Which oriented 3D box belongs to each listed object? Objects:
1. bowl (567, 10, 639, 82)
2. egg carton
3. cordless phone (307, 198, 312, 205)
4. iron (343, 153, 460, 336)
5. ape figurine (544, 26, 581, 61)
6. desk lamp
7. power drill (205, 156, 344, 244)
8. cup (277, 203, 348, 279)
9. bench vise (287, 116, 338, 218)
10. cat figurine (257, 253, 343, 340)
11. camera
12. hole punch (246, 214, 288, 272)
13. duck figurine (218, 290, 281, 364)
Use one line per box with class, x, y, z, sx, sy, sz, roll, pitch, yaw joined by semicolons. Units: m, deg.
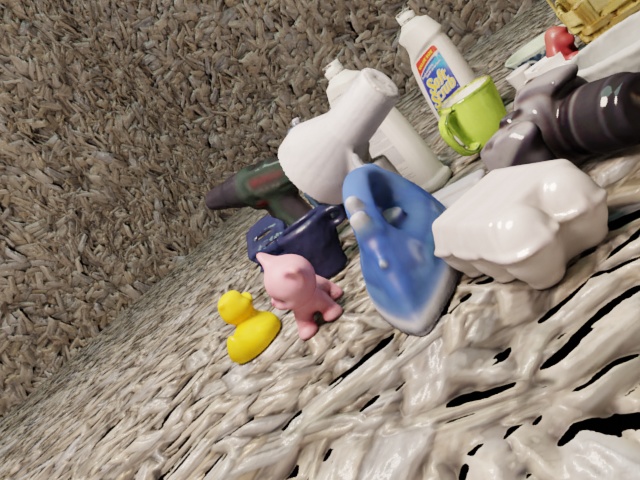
bowl;0.360;-0.202;0.627;0.167;0.075;0.167;-36;11;8
egg carton;0.164;-0.013;0.483;0.107;0.069;0.150;-40;11;-12
cordless phone;0.002;-0.158;1.306;0.094;0.185;0.148;-30;13;32
iron;0.068;-0.014;0.601;0.118;0.141;0.258;-34;11;16
ape figurine;0.380;-0.289;0.885;0.076;0.092;0.078;-26;15;45
desk lamp;0.075;-0.102;0.753;0.202;0.214;0.118;-30;13;34
power drill;-0.067;-0.046;0.991;0.229;0.208;0.076;-31;13;30
cup;0.008;0.003;0.850;0.117;0.095;0.092;-32;12;26
bench vise;-0.012;-0.131;1.144;0.207;0.220;0.122;-24;18;51
cat figurine;-0.029;0.052;0.699;0.067;0.118;0.128;-36;11;7
camera;0.247;-0.116;0.562;0.143;0.101;0.136;-40;11;-15
hole punch;-0.107;0.000;1.245;0.108;0.091;0.101;-34;11;15
duck figurine;-0.108;0.112;0.790;0.077;0.086;0.105;-32;12;25
